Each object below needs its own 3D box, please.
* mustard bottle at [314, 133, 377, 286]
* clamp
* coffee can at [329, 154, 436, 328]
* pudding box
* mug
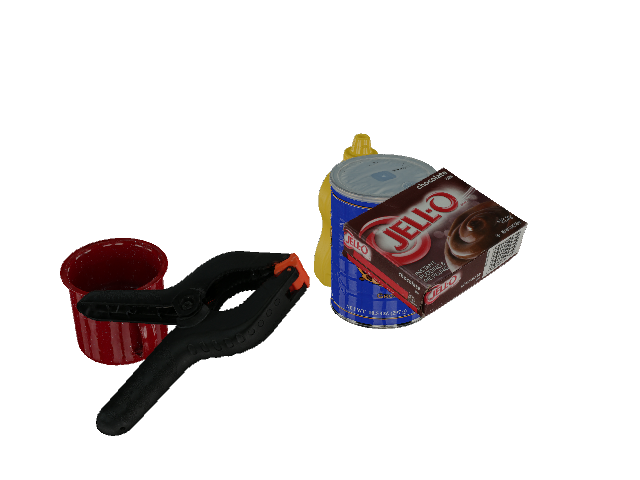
[{"bbox_3d":[0.044,-0.038,1.298,0.096,0.192,0.058,-7,30,-19],"label":"mustard bottle"},{"bbox_3d":[-0.088,0.063,0.727,0.171,0.120,0.039,-20,-35,11],"label":"clamp"},{"bbox_3d":[0.060,0.000,1.036,0.103,0.140,0.103,0,27,0],"label":"coffee can"},{"bbox_3d":[0.086,-0.001,0.815,0.113,0.039,0.090,-28,51,-32],"label":"pudding box"},{"bbox_3d":[-0.172,0.061,0.938,0.093,0.081,0.117,-20,37,-28],"label":"mug"}]
